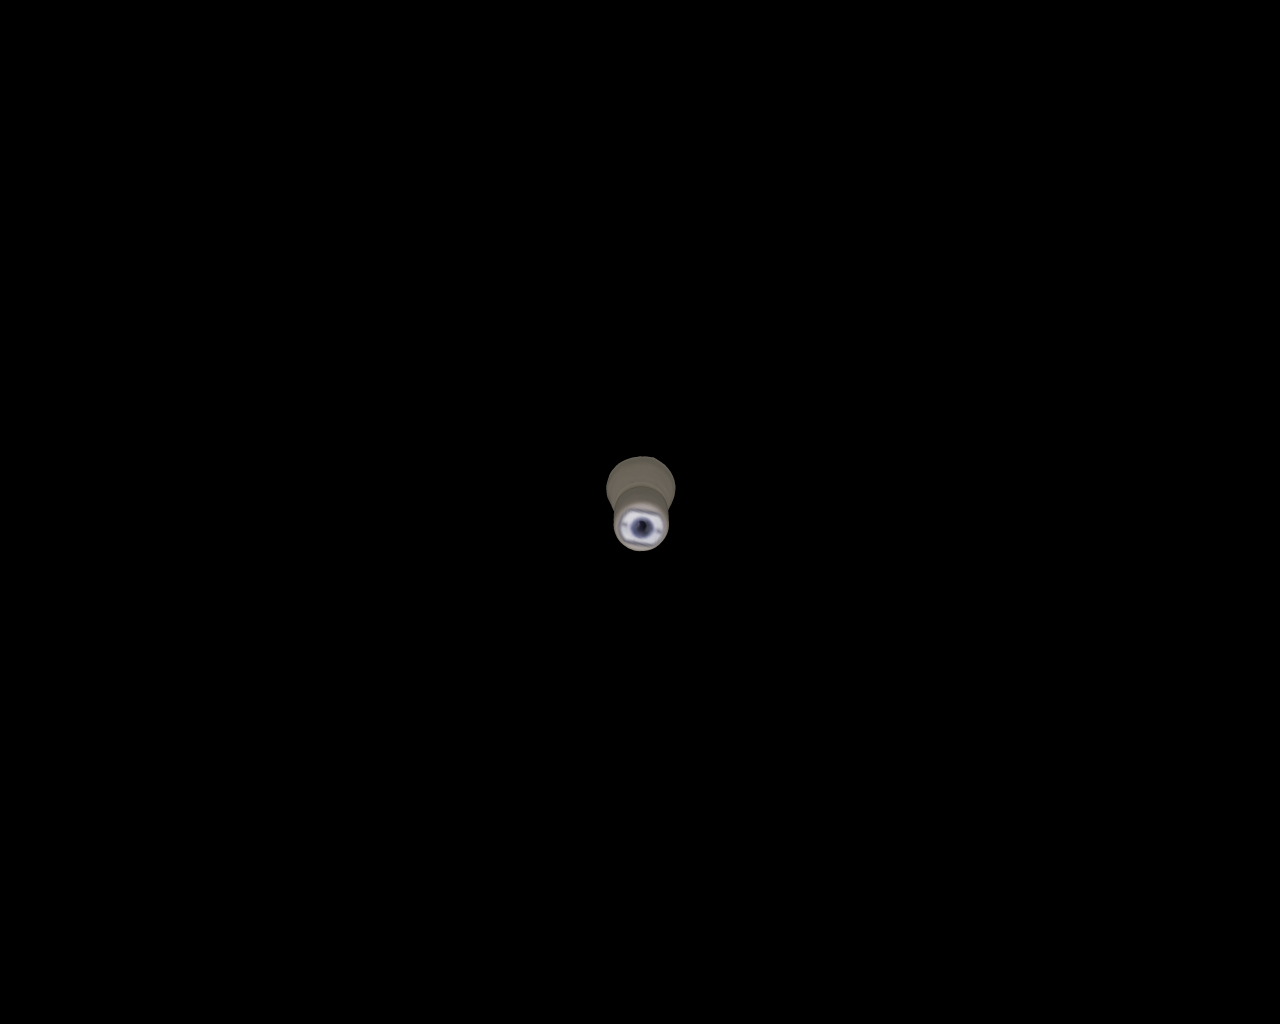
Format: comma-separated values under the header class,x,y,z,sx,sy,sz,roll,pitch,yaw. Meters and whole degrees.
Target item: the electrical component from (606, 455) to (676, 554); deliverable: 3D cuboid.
class,x,y,z,sx,sy,sz,roll,pitch,yaw
electrical component,0.001,-0.003,0.650,0.044,0.044,0.065,0,24,0
